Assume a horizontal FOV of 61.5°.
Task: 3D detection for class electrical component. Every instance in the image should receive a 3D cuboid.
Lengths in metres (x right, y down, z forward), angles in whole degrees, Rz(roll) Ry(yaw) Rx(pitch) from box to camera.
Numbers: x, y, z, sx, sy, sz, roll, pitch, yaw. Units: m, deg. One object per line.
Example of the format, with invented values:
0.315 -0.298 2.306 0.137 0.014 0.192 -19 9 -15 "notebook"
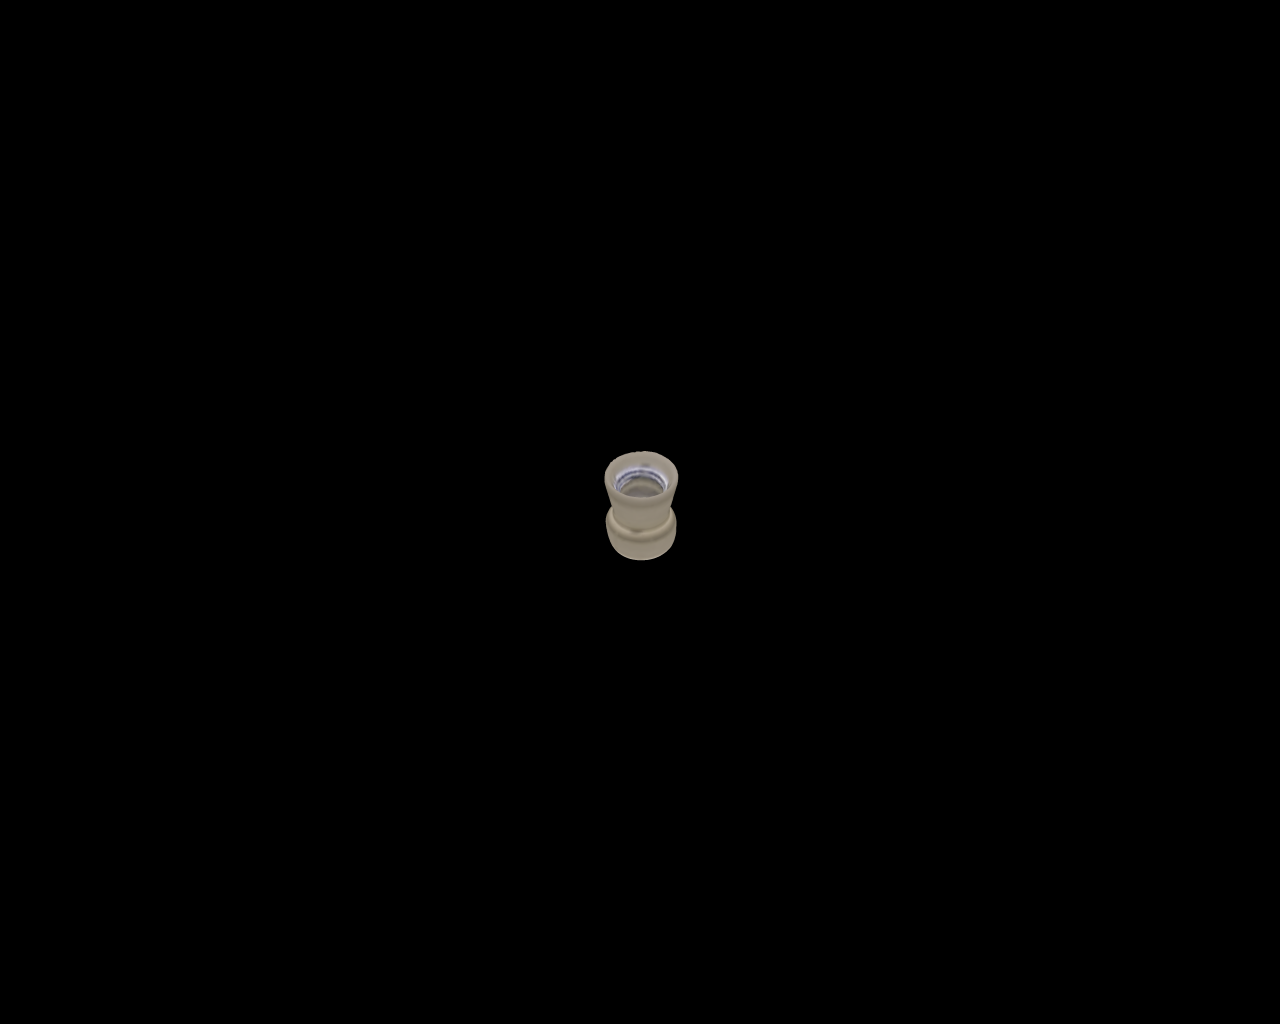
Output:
0.001 -0.003 0.650 0.045 0.055 0.045 0 43 0 "electrical component"
